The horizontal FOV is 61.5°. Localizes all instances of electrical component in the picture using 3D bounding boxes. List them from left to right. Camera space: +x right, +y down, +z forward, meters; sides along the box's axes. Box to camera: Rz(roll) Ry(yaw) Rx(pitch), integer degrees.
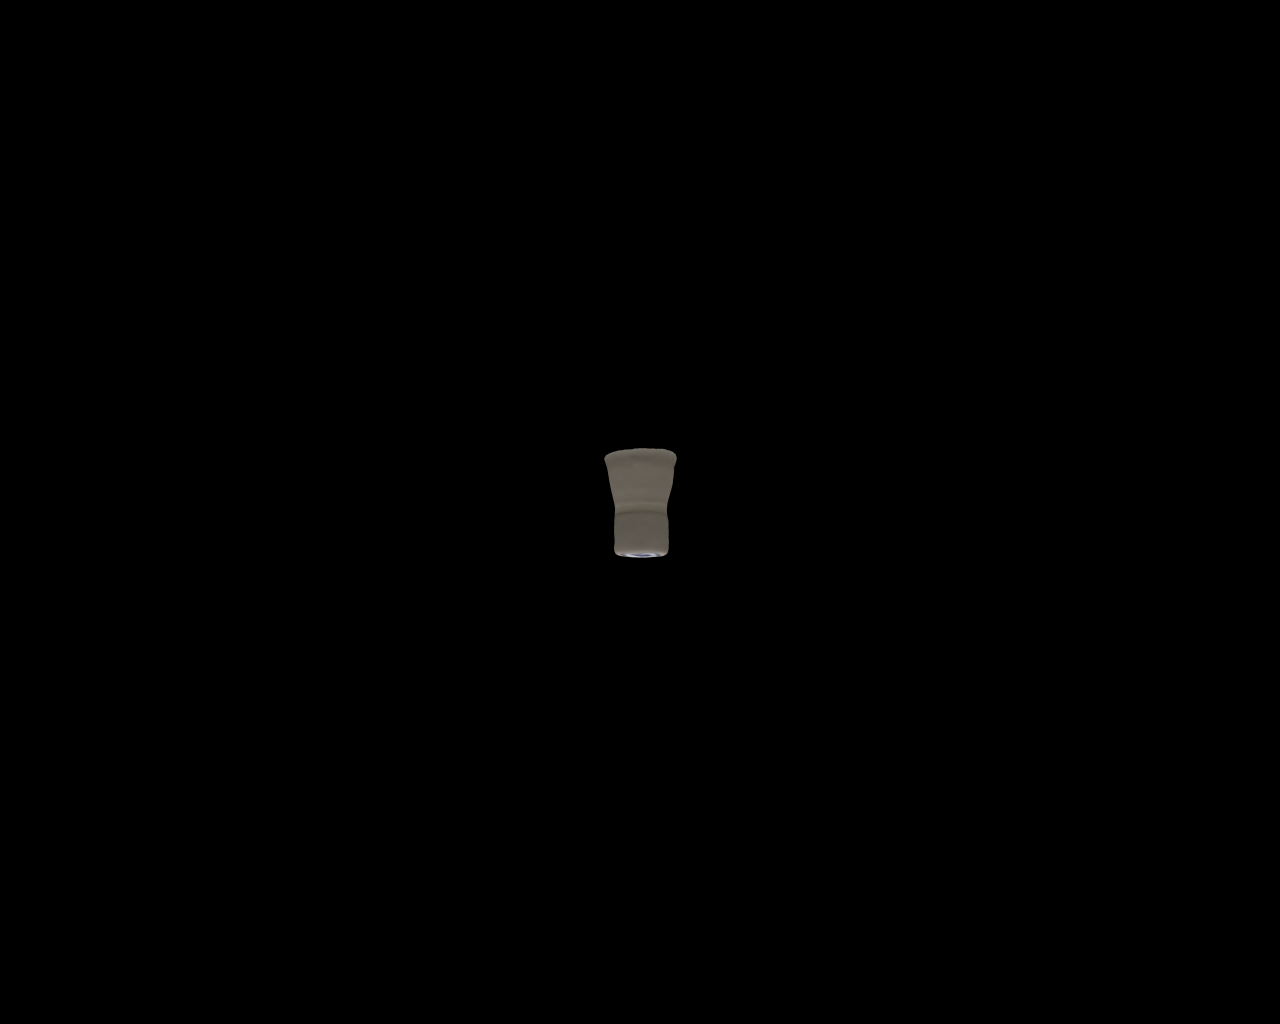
[{"bbox_3d":[0.001,-0.003,0.650,0.044,0.065,0.044,0,-9,0],"label":"electrical component"}]
